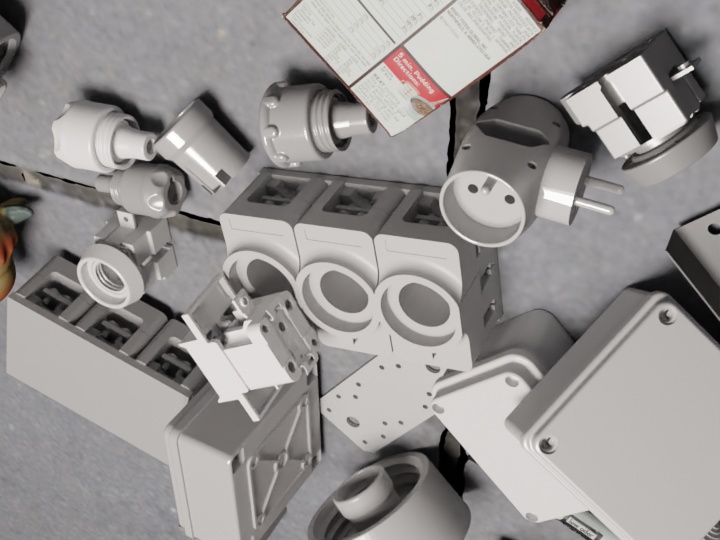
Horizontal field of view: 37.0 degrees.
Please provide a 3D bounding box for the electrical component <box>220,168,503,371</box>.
[{"bbox_3d":[0.000,0.000,0.633,0.150,0.061,0.089,9,129,25],"label":"electrical component"}]

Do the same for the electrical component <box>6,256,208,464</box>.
[{"bbox_3d":[-0.179,0.064,0.792,0.150,0.061,0.089,28,135,8],"label":"electrical component"}]

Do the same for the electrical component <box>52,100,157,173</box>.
[{"bbox_3d":[-0.157,-0.082,0.673,0.062,0.043,0.043,12,131,20],"label":"electrical component"}]

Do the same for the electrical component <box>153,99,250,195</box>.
[{"bbox_3d":[-0.094,-0.073,0.646,0.046,0.040,0.040,44,135,-16],"label":"electrical component"}]

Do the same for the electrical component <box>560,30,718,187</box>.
[{"bbox_3d":[0.135,-0.073,0.505,0.066,0.048,0.055,-29,100,43],"label":"electrical component"}]

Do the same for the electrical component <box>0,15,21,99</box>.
[{"bbox_3d":[-0.254,-0.118,0.659,0.060,0.108,0.108,38,136,-11],"label":"electrical component"}]

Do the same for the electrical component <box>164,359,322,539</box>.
[{"bbox_3d":[-0.077,0.122,0.743,0.056,0.108,0.108,20,133,23],"label":"electrical component"}]

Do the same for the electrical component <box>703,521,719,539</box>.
[{"bbox_3d":[0.217,0.191,0.671,0.100,0.048,0.099,30,135,9],"label":"electrical component"}]

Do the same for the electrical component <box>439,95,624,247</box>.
[{"bbox_3d":[0.090,-0.045,0.531,0.079,0.077,0.043,18,133,17],"label":"electrical component"}]

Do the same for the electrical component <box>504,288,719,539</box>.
[{"bbox_3d":[0.154,0.083,0.574,0.109,0.108,0.056,43,179,-8],"label":"electrical component"}]

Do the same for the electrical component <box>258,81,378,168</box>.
[{"bbox_3d":[-0.022,-0.082,0.593,0.062,0.048,0.048,-1,125,23],"label":"electrical component"}]

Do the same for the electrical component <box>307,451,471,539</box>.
[{"bbox_3d":[0.014,0.169,0.735,0.108,0.108,0.060,-23,106,41],"label":"electrical component"}]

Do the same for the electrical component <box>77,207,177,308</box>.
[{"bbox_3d":[-0.157,-0.007,0.725,0.048,0.055,0.066,13,131,22],"label":"electrical component"}]

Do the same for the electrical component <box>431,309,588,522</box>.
[{"bbox_3d":[0.107,0.090,0.647,0.078,0.057,0.113,-28,108,42],"label":"electrical component"}]

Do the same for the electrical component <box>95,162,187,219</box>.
[{"bbox_3d":[-0.144,-0.053,0.695,0.061,0.035,0.035,9,130,27],"label":"electrical component"}]

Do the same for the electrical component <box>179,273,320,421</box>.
[{"bbox_3d":[-0.062,0.043,0.630,0.064,0.042,0.081,-13,118,36],"label":"electrical component"}]

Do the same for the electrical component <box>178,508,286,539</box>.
[{"bbox_3d":[-0.107,0.191,0.869,0.081,0.042,0.063,3,123,28],"label":"electrical component"}]
